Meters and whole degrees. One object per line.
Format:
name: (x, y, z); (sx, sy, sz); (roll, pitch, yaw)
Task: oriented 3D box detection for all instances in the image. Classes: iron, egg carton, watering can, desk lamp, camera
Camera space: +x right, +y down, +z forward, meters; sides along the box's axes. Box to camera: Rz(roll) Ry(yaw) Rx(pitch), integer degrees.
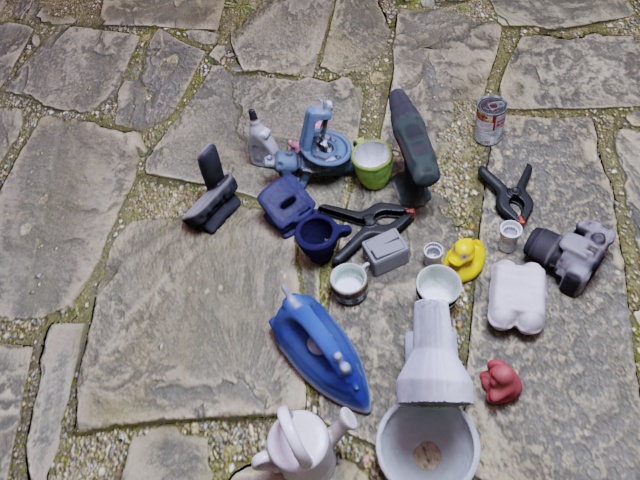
iron: (0.006, 0.192, 1.037); (0.119, 0.142, 0.257); (-35, 57, -15)
egg carton: (0.374, 0.107, 1.086); (0.107, 0.069, 0.150); (6, 56, 13)
watering can: (-0.027, 0.321, 0.918); (0.173, 0.194, 0.100); (-40, 59, -19)
desk lamp: (0.186, 0.204, 0.956); (0.117, 0.214, 0.203); (-2, 55, 8)
camera: (0.481, 0.013, 1.118); (0.136, 0.101, 0.143); (30, 64, 26)

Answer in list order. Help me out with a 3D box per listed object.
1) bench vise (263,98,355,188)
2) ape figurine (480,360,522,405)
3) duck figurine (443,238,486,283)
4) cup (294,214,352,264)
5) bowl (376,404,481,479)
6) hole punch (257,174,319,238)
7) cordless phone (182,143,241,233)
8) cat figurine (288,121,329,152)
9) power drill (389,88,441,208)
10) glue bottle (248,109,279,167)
bench vise: (-0.022, -0.203, 1.273); (0.207, 0.220, 0.121); (-27, 55, -11)
ape figurine: (0.312, 0.241, 0.987); (0.076, 0.092, 0.078); (22, 61, 22)
duck figurine: (0.290, 0.029, 1.144); (0.105, 0.086, 0.077); (-40, 59, -19)
cup: (0.011, 0.004, 1.198); (0.117, 0.095, 0.091); (-10, 54, 2)
bowl: (0.176, 0.347, 0.943); (0.167, 0.075, 0.167); (-4, 54, 6)
hole punch: (-0.070, -0.077, 1.271); (0.109, 0.091, 0.100); (-37, 58, -17)
cordless phone: (-0.258, -0.118, 1.270); (0.094, 0.185, 0.148); (23, 61, 23)
cat figurine: (-0.026, -0.249, 1.370); (0.128, 0.118, 0.067); (-36, 57, -16)
power drill: (0.195, -0.181, 1.232); (0.075, 0.209, 0.229); (-15, 54, -2)
glue bottle: (-0.141, -0.241, 1.346); (0.078, 0.173, 0.037); (14, 58, 18)
